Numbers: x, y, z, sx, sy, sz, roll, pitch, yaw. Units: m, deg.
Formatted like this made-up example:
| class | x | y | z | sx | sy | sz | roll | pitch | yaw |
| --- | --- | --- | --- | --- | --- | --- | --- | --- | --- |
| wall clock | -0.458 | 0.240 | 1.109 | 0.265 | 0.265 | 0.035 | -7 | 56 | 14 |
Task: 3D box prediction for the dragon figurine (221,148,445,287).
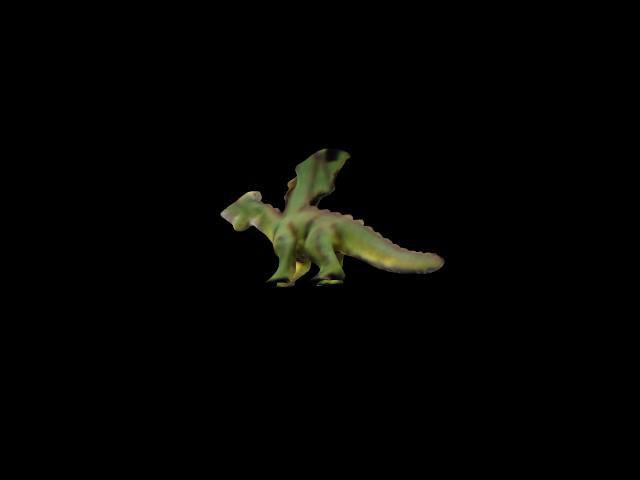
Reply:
| class | x | y | z | sx | sy | sz | roll | pitch | yaw |
| --- | --- | --- | --- | --- | --- | --- | --- | --- | --- |
| dragon figurine | 0.003 | -0.043 | 0.850 | 0.408 | 0.246 | 0.121 | -8 | -18 | 29 |
